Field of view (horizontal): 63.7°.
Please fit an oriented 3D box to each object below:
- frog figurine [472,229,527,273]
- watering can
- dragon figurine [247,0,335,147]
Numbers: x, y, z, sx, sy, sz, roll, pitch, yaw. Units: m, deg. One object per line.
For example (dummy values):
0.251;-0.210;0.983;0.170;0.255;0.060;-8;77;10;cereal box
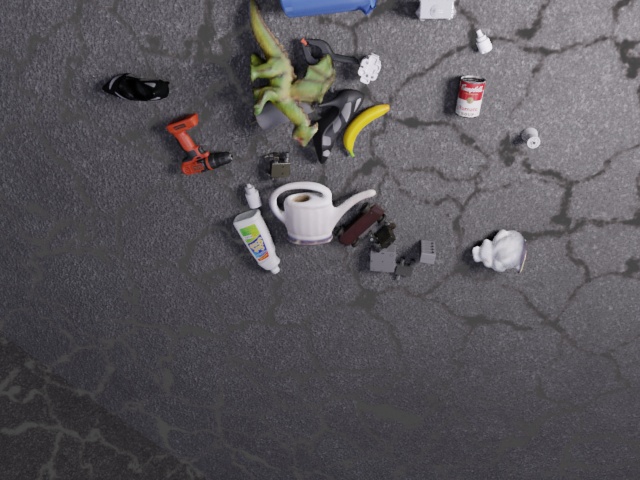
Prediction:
0.571;0.032;1.643;0.160;0.122;0.137;10;90;14;frog figurine
0.005;-0.084;1.676;0.348;0.106;0.219;3;123;9;watering can
-0.078;-0.466;1.435;0.243;0.123;0.407;-2;99;0;dragon figurine
